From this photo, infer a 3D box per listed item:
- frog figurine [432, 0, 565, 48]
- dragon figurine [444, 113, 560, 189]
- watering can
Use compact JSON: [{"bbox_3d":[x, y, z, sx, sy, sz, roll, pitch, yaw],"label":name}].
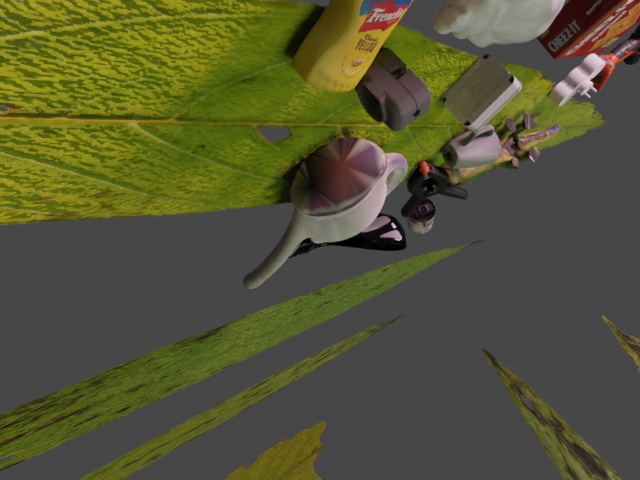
[{"bbox_3d":[0.224,-0.292,0.637,0.162,0.122,0.135,-40,-176,-29],"label":"frog figurine"},{"bbox_3d":[0.437,-0.205,1.314,0.414,0.123,0.239,-18,171,-41],"label":"dragon figurine"},{"bbox_3d":[0.003,-0.042,0.833,0.349,0.105,0.221,-36,160,-5],"label":"watering can"}]
